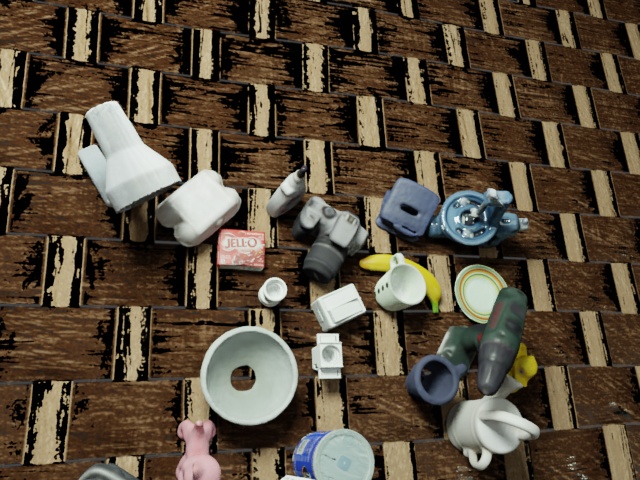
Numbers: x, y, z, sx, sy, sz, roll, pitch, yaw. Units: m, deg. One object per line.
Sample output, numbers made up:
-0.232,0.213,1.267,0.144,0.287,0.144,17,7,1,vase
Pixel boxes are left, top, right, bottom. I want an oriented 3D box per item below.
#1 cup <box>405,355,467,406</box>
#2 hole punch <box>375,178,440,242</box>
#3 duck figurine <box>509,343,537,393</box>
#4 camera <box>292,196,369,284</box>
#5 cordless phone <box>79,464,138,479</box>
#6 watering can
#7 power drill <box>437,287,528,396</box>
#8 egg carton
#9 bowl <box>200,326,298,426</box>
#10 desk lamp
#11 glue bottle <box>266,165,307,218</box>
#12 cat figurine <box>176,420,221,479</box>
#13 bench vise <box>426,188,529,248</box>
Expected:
0.214,0.266,1.092,0.118,0.094,0.091,-17,77,-22,cup
0.185,-0.061,1.202,0.109,0.091,0.101,25,65,-8,hole punch
0.407,0.256,1.163,0.077,0.086,0.104,25,65,-8,duck figurine
0.010,0.004,1.116,0.143,0.100,0.137,31,65,-5,camera
-0.293,0.391,0.831,0.147,0.185,0.094,31,65,-5,cordless phone
0.321,0.332,1.048,0.101,0.193,0.173,10,68,-14,watering can
0.306,0.201,1.082,0.075,0.208,0.230,33,64,-4,power drill
-0.226,-0.060,1.079,0.107,0.069,0.150,44,64,1,egg carton
-0.127,0.239,1.001,0.168,0.074,0.167,6,69,-16,bowl
-0.338,-0.129,0.987,0.118,0.213,0.203,-31,82,-25,desk lamp
-0.053,-0.100,1.092,0.078,0.173,0.037,-39,86,-25,glue bottle
-0.193,0.352,0.915,0.067,0.117,0.128,1,71,-17,cat figurine
0.348,-0.060,1.183,0.208,0.219,0.121,-13,75,-22,bench vise
